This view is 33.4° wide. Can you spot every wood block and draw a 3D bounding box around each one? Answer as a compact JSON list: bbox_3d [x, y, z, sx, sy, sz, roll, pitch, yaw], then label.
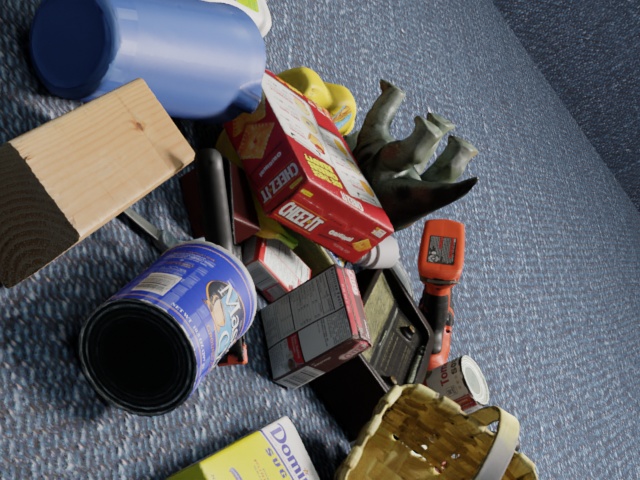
[{"bbox_3d":[-0.199,-0.053,0.881,0.091,0.090,0.205,55,28,-7],"label":"wood block"}]

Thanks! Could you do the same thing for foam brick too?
[{"bbox_3d":[-0.105,-0.039,1.119,0.051,0.053,0.078,23,45,-55],"label":"foam brick"}]

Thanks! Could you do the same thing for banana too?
[{"bbox_3d":[-0.086,-0.067,1.193,0.069,0.037,0.198,28,30,-49],"label":"banana"}]

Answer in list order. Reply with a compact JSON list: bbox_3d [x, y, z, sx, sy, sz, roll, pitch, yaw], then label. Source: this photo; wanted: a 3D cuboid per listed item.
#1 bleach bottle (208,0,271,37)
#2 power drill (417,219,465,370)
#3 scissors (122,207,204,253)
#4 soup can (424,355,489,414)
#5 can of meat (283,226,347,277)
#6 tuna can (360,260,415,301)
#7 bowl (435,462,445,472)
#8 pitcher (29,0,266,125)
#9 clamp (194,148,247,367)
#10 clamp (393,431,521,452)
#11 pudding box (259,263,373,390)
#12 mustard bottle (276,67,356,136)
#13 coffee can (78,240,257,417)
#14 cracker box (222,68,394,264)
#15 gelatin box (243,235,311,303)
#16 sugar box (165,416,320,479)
[{"bbox_3d":[-0.163,-0.316,1.297,0.250,0.068,0.102,13,52,-57],"label":"bleach bottle"},{"bbox_3d":[0.157,0.065,1.414,0.184,0.057,0.188,-79,170,-47],"label":"power drill"},{"bbox_3d":[-0.143,-0.005,1.047,0.201,0.016,0.096,52,28,-22],"label":"scissors"},{"bbox_3d":[0.148,0.191,1.314,0.068,0.102,0.068,44,30,-34],"label":"soup can"},{"bbox_3d":[-0.008,0.002,1.265,0.102,0.058,0.083,56,26,-12],"label":"can of meat"},{"bbox_3d":[0.090,0.059,1.429,0.086,0.034,0.086,45,29,-33],"label":"tuna can"},{"bbox_3d":[0.135,0.330,1.194,0.162,0.055,0.162,45,29,-33],"label":"bowl"},{"bbox_3d":[-0.177,-0.193,1.069,0.242,0.149,0.145,-5,90,-61],"label":"pitcher"},{"bbox_3d":[-0.092,0.013,0.996,0.164,0.036,0.210,91,-6,-85],"label":"clamp"},{"bbox_3d":[0.155,0.235,1.272,0.171,0.120,0.039,28,49,-45],"label":"clamp"},{"bbox_3d":[-0.006,0.090,1.101,0.039,0.114,0.090,28,40,-46],"label":"pudding box"},{"bbox_3d":[-0.006,-0.170,1.406,0.191,0.096,0.058,11,47,-60],"label":"mustard bottle"},{"bbox_3d":[-0.124,0.071,0.896,0.103,0.103,0.140,58,24,-8],"label":"coffee can"},{"bbox_3d":[-0.025,-0.091,1.195,0.164,0.072,0.214,28,28,-47],"label":"cracker box"},{"bbox_3d":[-0.049,0.034,1.181,0.089,0.030,0.073,48,25,-27],"label":"gelatin box"},{"bbox_3d":[-0.058,0.220,0.937,0.093,0.048,0.176,64,25,6],"label":"sugar box"}]
